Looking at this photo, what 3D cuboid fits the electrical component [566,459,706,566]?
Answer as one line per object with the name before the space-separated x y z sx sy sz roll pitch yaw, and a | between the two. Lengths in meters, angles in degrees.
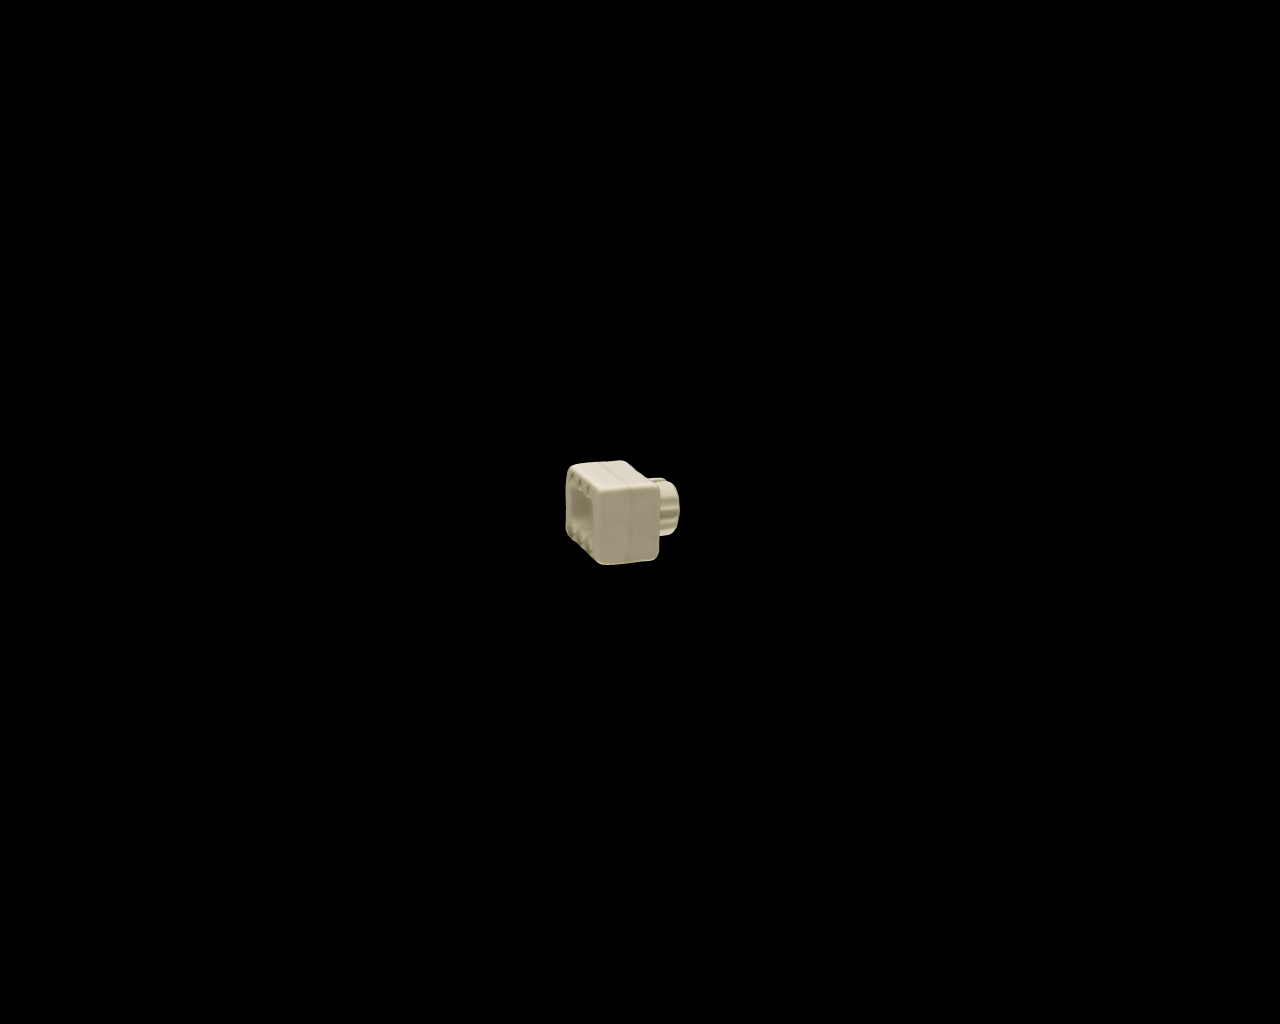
electrical component | 0.001 -0.003 0.650 0.077 0.047 0.066 -6 17 -19
